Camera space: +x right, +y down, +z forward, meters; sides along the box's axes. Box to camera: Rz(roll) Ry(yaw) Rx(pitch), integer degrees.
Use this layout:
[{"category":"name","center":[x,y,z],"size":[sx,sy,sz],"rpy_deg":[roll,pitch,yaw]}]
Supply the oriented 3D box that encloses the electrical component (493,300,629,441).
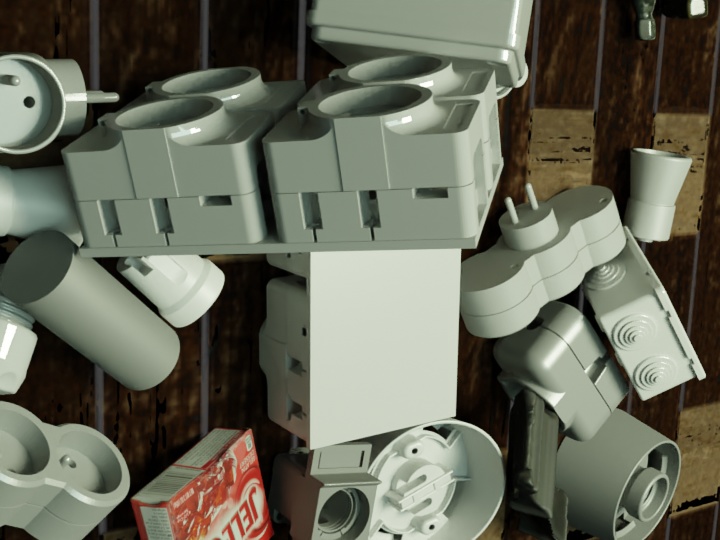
[{"category":"electrical component","center":[0.139,0.073,0.759],"size":[0.059,0.054,0.095],"rpy_deg":[-47,122,-16]}]

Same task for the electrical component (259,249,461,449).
[{"category":"electrical component","center":[0.000,0.000,0.643],"size":[0.105,0.060,0.186],"rpy_deg":[-7,105,-33]}]

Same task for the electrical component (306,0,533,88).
[{"category":"electrical component","center":[0.037,-0.139,0.583],"size":[0.109,0.109,0.056],"rpy_deg":[9,94,10]}]

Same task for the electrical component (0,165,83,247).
[{"category":"electrical component","center":[-0.171,-0.033,0.531],"size":[0.065,0.044,0.044],"rpy_deg":[4,99,-30]}]

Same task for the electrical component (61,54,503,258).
[{"category":"electrical component","center":[-0.032,-0.057,0.513],"size":[0.105,0.186,0.060],"rpy_deg":[-62,147,-61]}]

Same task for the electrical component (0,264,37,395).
[{"category":"electrical component","center":[-0.182,0.028,0.536],"size":[0.043,0.043,0.062],"rpy_deg":[27,68,-36]}]

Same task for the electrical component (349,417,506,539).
[{"category":"electrical component","center":[0.036,0.137,0.696],"size":[0.099,0.064,0.099],"rpy_deg":[-9,106,-32]}]

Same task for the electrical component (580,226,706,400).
[{"category":"electrical component","center":[0.194,0.032,0.762],"size":[0.048,0.099,0.099],"rpy_deg":[-27,120,11]}]

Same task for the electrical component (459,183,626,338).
[{"category":"electrical component","center":[0.116,-0.022,0.722],"size":[0.138,0.052,0.073],"rpy_deg":[-35,118,-24]}]

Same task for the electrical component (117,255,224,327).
[{"category":"electrical component","center":[-0.104,0.002,0.586],"size":[0.046,0.040,0.040],"rpy_deg":[45,75,-27]}]

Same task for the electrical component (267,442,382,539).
[{"category":"electrical component","center":[-0.025,0.140,0.656],"size":[0.042,0.064,0.081],"rpy_deg":[6,98,-36]}]

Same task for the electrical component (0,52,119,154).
[{"category":"electrical component","center":[-0.155,-0.080,0.508],"size":[0.079,0.077,0.044],"rpy_deg":[-8,105,-33]}]

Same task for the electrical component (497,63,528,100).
[{"category":"electrical component","center":[0.077,-0.123,0.666],"size":[0.048,0.062,0.048],"rpy_deg":[-8,105,-33]}]

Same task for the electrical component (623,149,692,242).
[{"category":"electrical component","center":[0.215,-0.054,0.791],"size":[0.044,0.044,0.065],"rpy_deg":[-1,106,-34]}]

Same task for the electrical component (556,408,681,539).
[{"category":"electrical component","center":[0.200,0.161,0.829],"size":[0.099,0.064,0.099],"rpy_deg":[-22,123,-38]}]

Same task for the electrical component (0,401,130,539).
[{"category":"electrical component","center":[-0.194,0.107,0.541],"size":[0.138,0.052,0.074],"rpy_deg":[26,119,-40]}]
